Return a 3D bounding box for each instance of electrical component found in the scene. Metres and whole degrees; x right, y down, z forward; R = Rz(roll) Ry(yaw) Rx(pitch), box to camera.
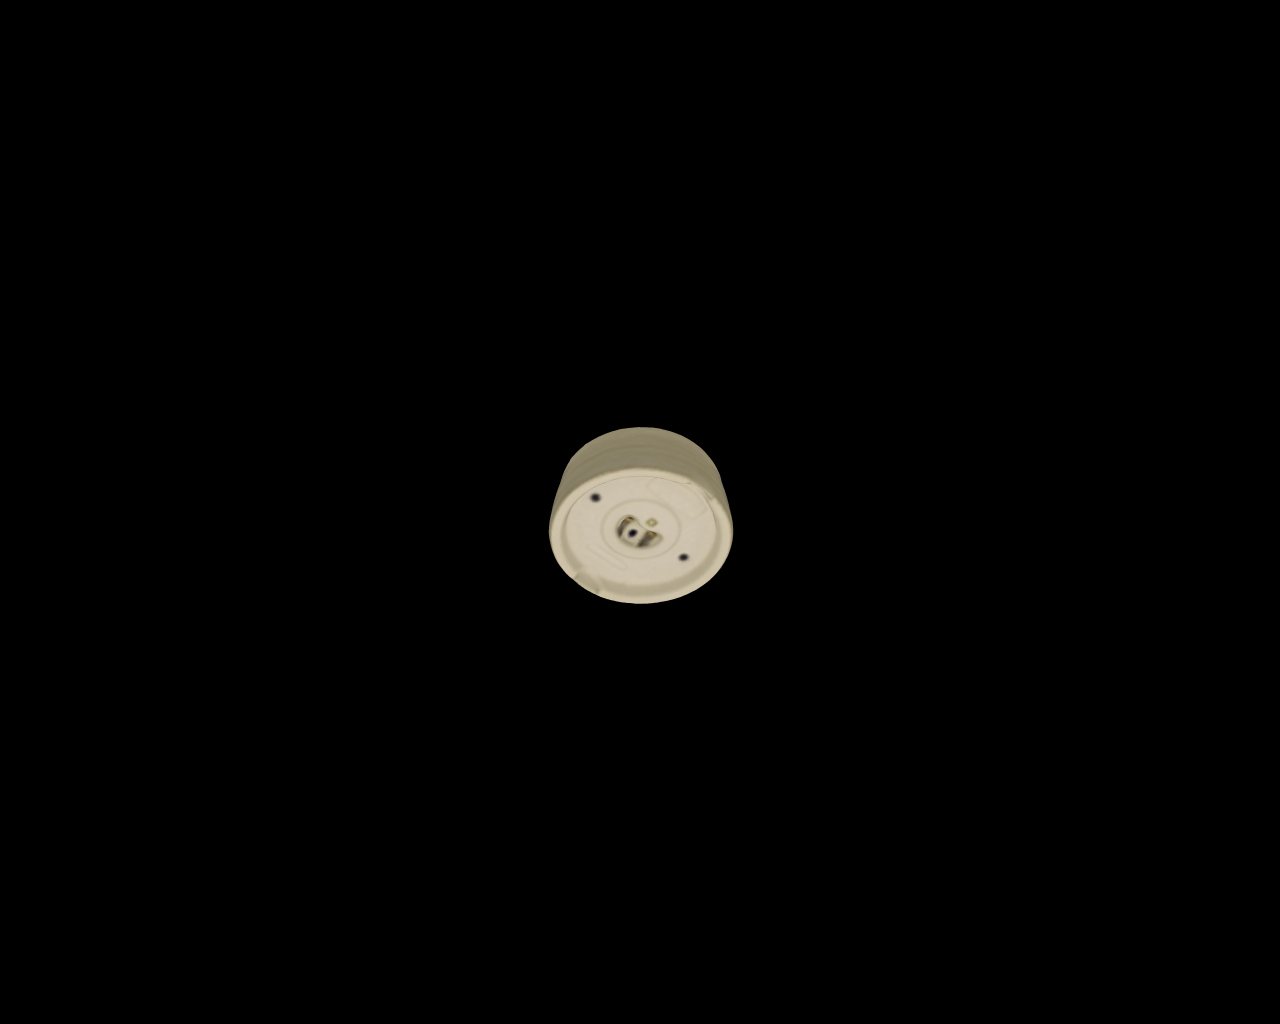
[{"bbox_3d":[0.001,-0.003,0.650,0.108,0.108,0.060,0,40,0],"label":"electrical component"}]
